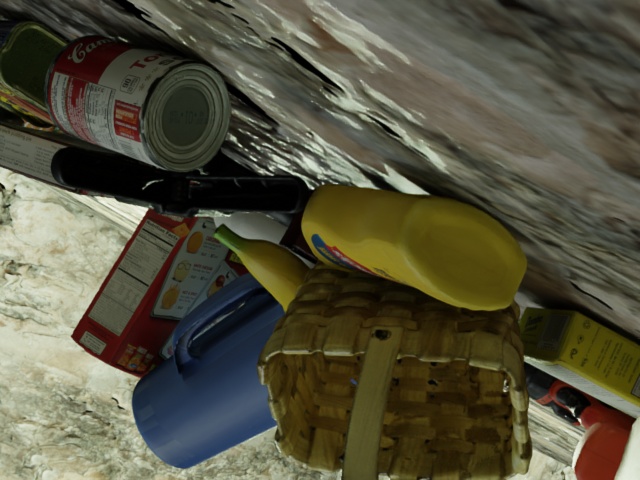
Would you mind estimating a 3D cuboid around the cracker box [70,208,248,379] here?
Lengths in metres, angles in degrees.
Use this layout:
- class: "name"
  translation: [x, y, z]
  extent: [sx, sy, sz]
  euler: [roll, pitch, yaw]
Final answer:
- class: "cracker box"
  translation: [-0.155, 0.048, 1.160]
  extent: [0.072, 0.213, 0.164]
  euler: [27, 173, 28]

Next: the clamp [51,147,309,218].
- class: "clamp"
  translation: [-0.093, -0.034, 0.767]
  extent: [0.164, 0.036, 0.210]
  euler: [8, 177, -2]

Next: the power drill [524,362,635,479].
- class: "power drill"
  translation: [0.224, 0.147, 0.898]
  extent: [0.184, 0.057, 0.187]
  euler: [27, -166, -12]

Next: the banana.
- class: "banana"
  translation: [-0.023, 0.037, 0.864]
  extent: [0.070, 0.037, 0.197]
  euler: [42, 173, 26]

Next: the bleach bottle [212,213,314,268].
- class: "bleach bottle"
  translation: [-0.003, 0.012, 0.958]
  extent: [0.251, 0.068, 0.102]
  euler: [27, 173, 30]

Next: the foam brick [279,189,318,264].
- class: "foam brick"
  translation: [0.017, 0.000, 0.829]
  extent: [0.078, 0.051, 0.053]
  euler: [29, 173, -13]

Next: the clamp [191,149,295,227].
- class: "clamp"
  translation: [-0.101, -0.064, 0.873]
  extent: [0.171, 0.039, 0.120]
  euler: [35, 164, -29]

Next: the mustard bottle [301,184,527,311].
- class: "mustard bottle"
  translation: [0.041, -0.002, 0.698]
  extent: [0.096, 0.058, 0.192]
  euler: [25, 175, -28]

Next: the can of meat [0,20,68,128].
- class: "can of meat"
  translation: [-0.210, -0.123, 0.796]
  extent: [0.102, 0.057, 0.084]
  euler: [33, 169, -39]

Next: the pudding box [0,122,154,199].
- class: "pudding box"
  translation: [-0.201, -0.063, 0.850]
  extent: [0.114, 0.039, 0.089]
  euler: [16, -174, 28]

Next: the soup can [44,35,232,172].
- class: "soup can"
  translation: [-0.112, -0.084, 0.650]
  extent: [0.102, 0.068, 0.068]
  euler: [21, 170, 41]

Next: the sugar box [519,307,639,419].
- class: "sugar box"
  translation: [0.237, 0.107, 0.798]
  extent: [0.176, 0.048, 0.093]
  euler: [25, 174, -10]

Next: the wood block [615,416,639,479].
- class: "wood block"
  translation: [0.244, 0.143, 0.658]
  extent: [0.091, 0.090, 0.206]
  euler: [21, 160, 13]

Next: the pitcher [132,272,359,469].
- class: "pitcher"
  translation: [-0.075, 0.126, 1.061]
  extent: [0.149, 0.243, 0.144]
  euler: [59, -159, 3]
